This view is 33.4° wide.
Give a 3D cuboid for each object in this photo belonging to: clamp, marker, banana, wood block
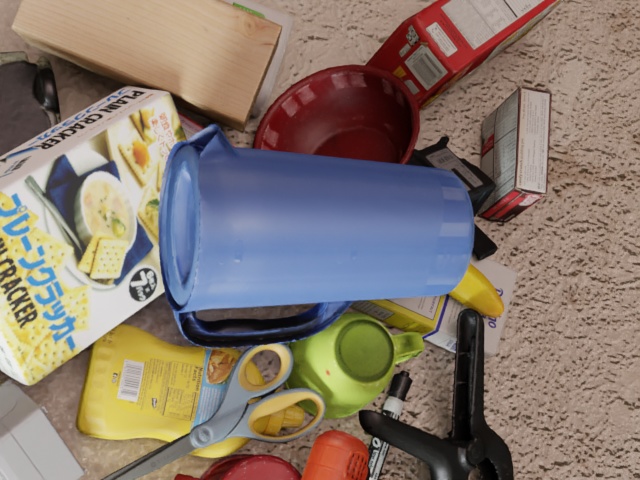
[{"bbox_3d":[0.116,0.187,0.941,0.164,0.036,0.210,-30,108,-36],"label":"clamp"},{"bbox_3d":[0.059,0.176,0.979,0.020,0.020,0.121,25,69,-9],"label":"marker"},{"bbox_3d":[0.078,0.028,0.968,0.197,0.037,0.069,6,88,-17],"label":"banana"},{"bbox_3d":[-0.145,-0.177,0.923,0.206,0.090,0.091,22,89,-4],"label":"wood block"}]

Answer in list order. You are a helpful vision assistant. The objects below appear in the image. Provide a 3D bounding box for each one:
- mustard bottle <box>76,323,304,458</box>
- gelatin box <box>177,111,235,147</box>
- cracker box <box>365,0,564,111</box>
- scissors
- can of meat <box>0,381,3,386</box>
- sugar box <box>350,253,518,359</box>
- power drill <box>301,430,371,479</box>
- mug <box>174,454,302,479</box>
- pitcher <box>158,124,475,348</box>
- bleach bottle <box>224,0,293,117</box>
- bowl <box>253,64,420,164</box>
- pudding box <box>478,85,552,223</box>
[{"bbox_3d":[-0.106,0.135,0.919,0.191,0.058,0.096,13,72,-13],"label":"mustard bottle"},{"bbox_3d":[-0.112,-0.075,0.968,0.089,0.073,0.030,31,69,-7],"label":"gelatin box"},{"bbox_3d":[0.150,-0.209,1.038,0.213,0.164,0.072,-37,90,-22],"label":"cracker box"},{"bbox_3d":[-0.093,0.141,0.881,0.201,0.016,0.096,-8,81,-17],"label":"scissors"},{"bbox_3d":[-0.318,0.108,0.863,0.083,0.058,0.102,-35,87,-24],"label":"can of meat"},{"bbox_3d":[0.094,0.040,1.014,0.176,0.048,0.093,26,67,-12],"label":"sugar box"},{"bbox_3d":[0.030,0.269,0.871,0.187,0.057,0.184,41,63,-45],"label":"power drill"},{"bbox_3d":[-0.067,0.219,0.894,0.117,0.082,0.093,24,69,-10],"label":"mug"},{"bbox_3d":[-0.006,0.001,0.864,0.242,0.149,0.145,1,70,-21],"label":"pitcher"},{"bbox_3d":[-0.157,-0.205,0.999,0.250,0.068,0.102,19,72,-8],"label":"bleach bottle"},{"bbox_3d":[0.021,-0.084,0.998,0.162,0.055,0.162,-10,57,16],"label":"bowl"},{"bbox_3d":[0.192,-0.083,1.054,0.039,0.090,0.113,9,72,-14],"label":"pudding box"}]
